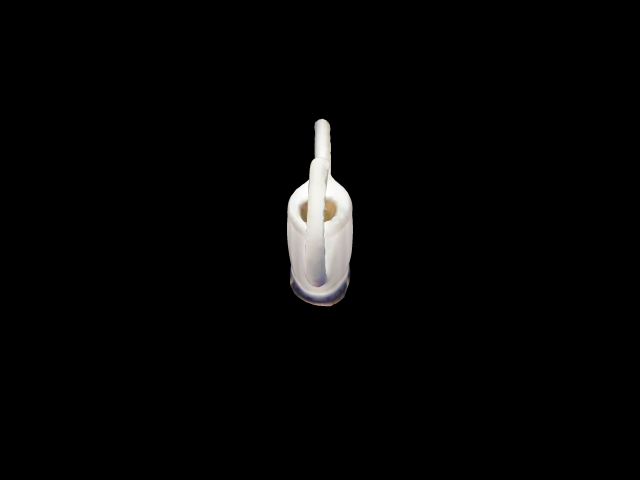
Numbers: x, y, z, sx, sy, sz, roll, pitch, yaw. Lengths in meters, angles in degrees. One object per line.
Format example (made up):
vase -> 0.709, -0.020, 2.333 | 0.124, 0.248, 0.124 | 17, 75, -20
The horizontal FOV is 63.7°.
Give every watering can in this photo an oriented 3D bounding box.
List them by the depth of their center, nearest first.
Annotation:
watering can -> 0.003, -0.043, 0.850 | 0.104, 0.219, 0.356 | 2, 37, 2
